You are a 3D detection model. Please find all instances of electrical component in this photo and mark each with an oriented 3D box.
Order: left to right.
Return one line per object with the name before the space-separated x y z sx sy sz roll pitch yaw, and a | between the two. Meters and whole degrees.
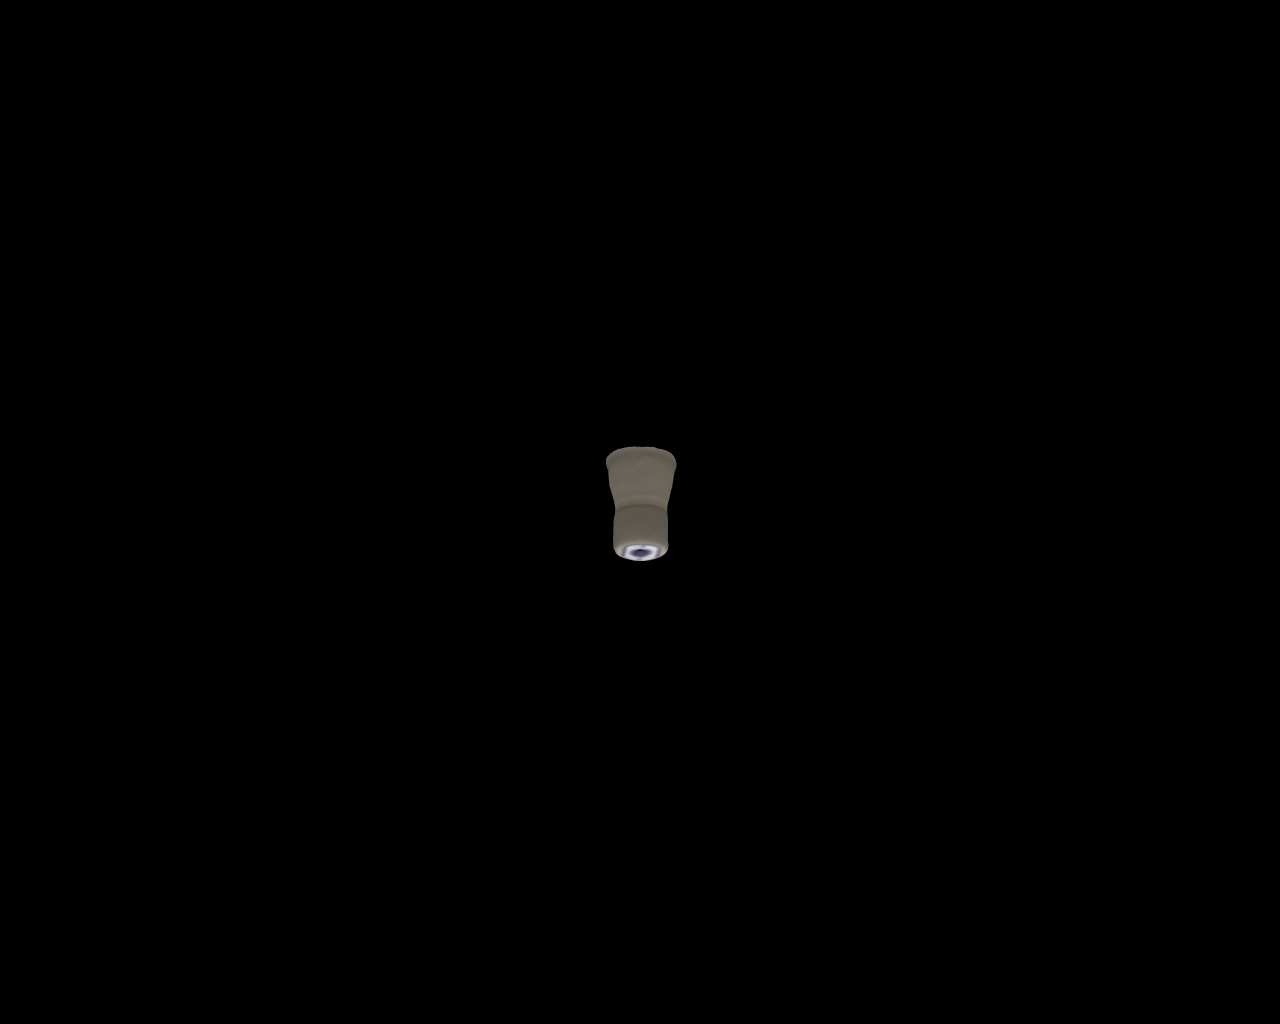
electrical component | 0.001 -0.003 0.650 0.044 0.065 0.044 0 -23 0
